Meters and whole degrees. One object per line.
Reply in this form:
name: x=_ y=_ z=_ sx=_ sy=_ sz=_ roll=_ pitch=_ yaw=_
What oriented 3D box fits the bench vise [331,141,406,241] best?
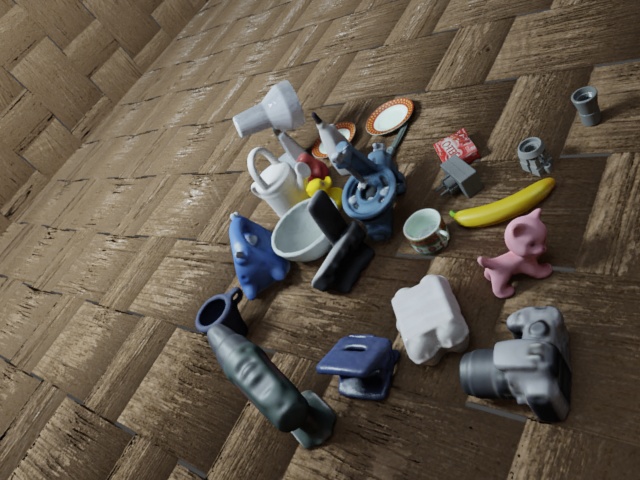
bench vise: x=0.085 y=-0.130 z=1.147 sx=0.121 sy=0.220 sz=0.207 roll=-26 pitch=39 yaw=18

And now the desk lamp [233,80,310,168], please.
desk lamp: x=-0.109 y=-0.272 z=1.468 sx=0.203 sy=0.214 sz=0.117 roll=-39 pitch=37 yaw=2

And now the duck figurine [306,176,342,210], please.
duck figurine: x=0.000 y=-0.098 z=1.299 sx=0.104 sy=0.086 sz=0.077 roll=-46 pitch=37 yaw=-8

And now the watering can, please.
watering can: x=-0.094 y=-0.139 z=1.333 sx=0.172 sy=0.195 sz=0.101 roll=-25 pitch=39 yaw=19

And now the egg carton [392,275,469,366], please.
egg carton: x=0.177 y=0.127 z=0.926 sx=0.107 sy=0.070 sz=0.150 roll=-30 pitch=38 yaw=14

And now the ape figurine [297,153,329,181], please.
ape figurine: x=-0.024 y=-0.173 z=1.393 sx=0.076 sy=0.092 sz=0.077 roll=-44 pitch=37 yaw=-6

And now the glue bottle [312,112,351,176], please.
glue bottle: x=0.029 y=-0.234 z=1.342 sx=0.037 sy=0.174 sz=0.078 roll=-12 pitch=45 yaw=33

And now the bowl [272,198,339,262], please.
bowl: x=-0.017 y=-0.011 z=1.233 sx=0.167 sy=0.075 sz=0.167 roll=-23 pitch=40 yaw=21

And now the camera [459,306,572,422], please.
camera: x=0.264 y=0.164 z=0.786 sx=0.136 sy=0.101 sz=0.143 roll=-10 pitch=46 yaw=34

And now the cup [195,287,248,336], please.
cup: x=-0.186 y=0.162 z=1.184 sx=0.118 sy=0.095 sz=0.091 roll=-50 pitch=38 yaw=-13

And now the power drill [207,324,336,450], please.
power drill: x=-0.072 y=0.239 z=0.910 sx=0.076 sy=0.209 sz=0.228 roll=-48 pitch=37 yaw=-10

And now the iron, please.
iron: x=-0.159 y=0.008 z=1.281 sx=0.118 sy=0.142 sz=0.257 roll=-34 pitch=37 yaw=8

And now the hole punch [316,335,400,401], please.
hole punch: x=0.061 y=0.197 z=0.937 sx=0.108 sy=0.091 sz=0.101 roll=-5 pitch=49 yaw=38

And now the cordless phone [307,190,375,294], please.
cordless phone: x=0.010 y=0.004 z=1.101 sx=0.093 sy=0.186 sz=0.148 roll=7 pitch=57 yaw=45

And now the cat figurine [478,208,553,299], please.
cat figurine: x=0.305 y=0.014 z=0.892 sx=0.127 sy=0.118 sz=0.067 roll=-32 pitch=37 yaw=10
